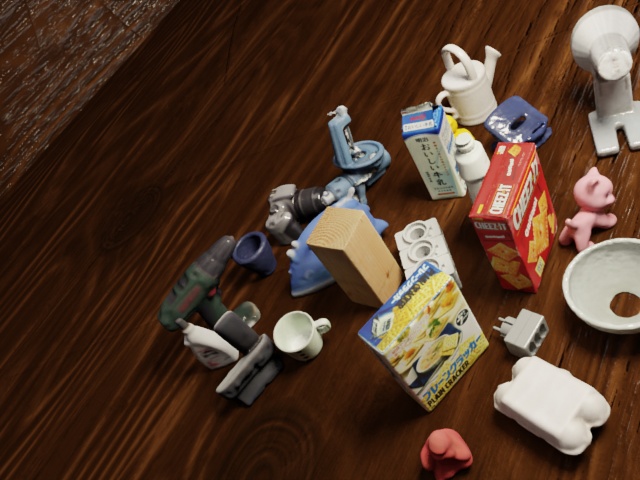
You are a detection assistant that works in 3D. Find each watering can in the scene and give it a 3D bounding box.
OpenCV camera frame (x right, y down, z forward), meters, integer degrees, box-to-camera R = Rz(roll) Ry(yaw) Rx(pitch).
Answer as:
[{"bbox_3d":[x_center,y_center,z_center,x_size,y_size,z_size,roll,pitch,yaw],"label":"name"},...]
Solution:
[{"bbox_3d":[0.333,-0.368,1.301,0.100,0.195,0.173,20,66,43],"label":"watering can"}]

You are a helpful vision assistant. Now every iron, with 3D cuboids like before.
[{"bbox_3d":[0.011,0.004,1.224,0.258,0.142,0.118,-40,42,-3],"label":"iron"}]

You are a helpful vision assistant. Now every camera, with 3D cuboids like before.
[{"bbox_3d":[-0.053,-0.079,1.373,0.136,0.101,0.143,-11,48,27],"label":"camera"}]

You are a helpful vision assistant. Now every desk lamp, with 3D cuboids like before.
[{"bbox_3d":[0.554,-0.306,1.082,0.117,0.214,0.203,-13,47,25],"label":"desk lamp"}]

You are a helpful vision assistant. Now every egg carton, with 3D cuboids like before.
[{"bbox_3d":[0.339,0.241,0.844,0.107,0.070,0.149,-49,43,-13],"label":"egg carton"}]

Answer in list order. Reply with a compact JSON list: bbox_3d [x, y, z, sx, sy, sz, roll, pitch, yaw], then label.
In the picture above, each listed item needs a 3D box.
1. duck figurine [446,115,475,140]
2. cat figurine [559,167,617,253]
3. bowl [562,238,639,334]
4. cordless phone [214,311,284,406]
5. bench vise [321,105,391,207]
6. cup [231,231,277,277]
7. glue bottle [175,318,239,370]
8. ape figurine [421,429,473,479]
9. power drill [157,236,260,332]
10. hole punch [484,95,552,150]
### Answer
[{"bbox_3d":[0.297,-0.242,1.294,0.077,0.086,0.104,-45,42,-9],"label":"duck figurine"},{"bbox_3d":[0.463,-0.059,0.993,0.128,0.118,0.067,-48,43,-12],"label":"cat figurine"},{"bbox_3d":[0.471,0.084,0.892,0.167,0.075,0.167,-18,45,20],"label":"bowl"},{"bbox_3d":[-0.170,0.225,1.116,0.093,0.186,0.148,22,68,44],"label":"cordless phone"},{"bbox_3d":[0.068,-0.177,1.290,0.121,0.220,0.207,0,53,34],"label":"bench vise"},{"bbox_3d":[-0.155,0.044,1.337,0.117,0.095,0.091,-10,48,27],"label":"cup"},{"bbox_3d":[-0.244,0.210,1.189,0.078,0.174,0.037,-25,43,14],"label":"glue bottle"},{"bbox_3d":[0.186,0.316,0.863,0.077,0.092,0.076,-1,53,33],"label":"ape figurine"},{"bbox_3d":[-0.222,0.123,1.225,0.230,0.209,0.075,-44,42,-7],"label":"power drill"},{"bbox_3d":[0.417,-0.238,1.205,0.109,0.091,0.100,-42,42,-6],"label":"hole punch"}]
